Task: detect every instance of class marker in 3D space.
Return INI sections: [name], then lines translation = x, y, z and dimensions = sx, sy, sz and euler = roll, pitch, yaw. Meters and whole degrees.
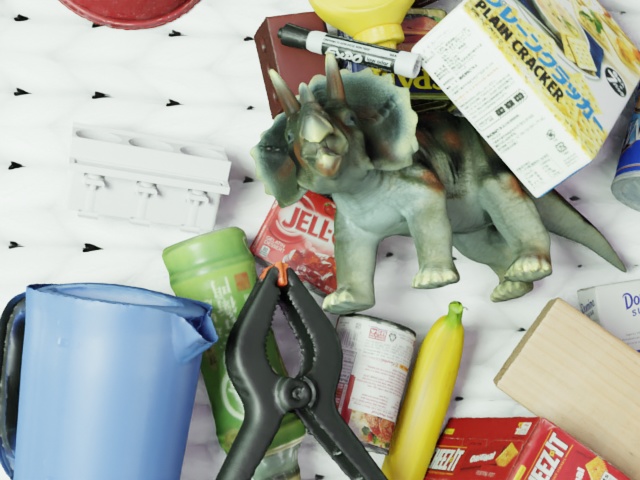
[marker]
translation = 0.021, -0.151, 0.845
dimensions = 0.121, 0.020, 0.020
euler = 18, 75, 20

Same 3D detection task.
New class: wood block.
[wood block]
translation = 0.253, 0.143, 0.879
dimensions = 0.206, 0.090, 0.090
euler = 35, 90, 9

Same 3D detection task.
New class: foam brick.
[foam brick]
translation = -0.019, -0.146, 0.901
dimensions = 0.051, 0.053, 0.078
euler = -11, 84, -18

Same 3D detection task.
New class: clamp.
[clamp]
translation = -0.031, 0.122, 0.788
dimensions = 0.164, 0.036, 0.210
euler = -8, 79, -29

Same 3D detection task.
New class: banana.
[banana]
translation = 0.081, 0.144, 0.881
dimensions = 0.037, 0.069, 0.198
euler = 16, 88, 22

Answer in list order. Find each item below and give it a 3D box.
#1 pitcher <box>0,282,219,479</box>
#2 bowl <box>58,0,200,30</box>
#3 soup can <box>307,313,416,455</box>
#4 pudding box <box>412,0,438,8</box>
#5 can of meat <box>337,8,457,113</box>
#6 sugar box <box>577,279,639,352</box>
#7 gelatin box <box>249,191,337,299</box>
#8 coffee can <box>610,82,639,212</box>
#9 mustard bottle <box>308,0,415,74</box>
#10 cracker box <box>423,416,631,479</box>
[pitcher]
translation = -0.167, 0.151, 0.772
dimensions = 0.144, 0.149, 0.243
euler = 8, 91, -18
[bowl]
translation = -0.157, -0.258, 0.876
dimensions = 0.162, 0.055, 0.162
euler = 3, 81, -16
[soup can]
translation = 0.035, 0.117, 0.869
dimensions = 0.068, 0.069, 0.102
euler = 18, 77, -13
[pudding box]
translation = 0.088, -0.251, 0.916
dimensions = 0.039, 0.114, 0.090
euler = 3, 80, -40
[can of meat]
translation = 0.066, -0.153, 0.925
dimensions = 0.102, 0.057, 0.084
euler = -2, 80, -16
[sugar box]
translation = 0.294, 0.123, 0.955
dimensions = 0.093, 0.048, 0.176
euler = -7, 81, -12
[gelatin box]
translation = -0.006, 0.001, 0.893
dimensions = 0.089, 0.030, 0.073
euler = 29, 76, -12
[coffee can]
translation = 0.332, -0.099, 0.969
dimensions = 0.102, 0.103, 0.140
euler = 21, 77, -12
[mustard bottle]
translation = 0.031, -0.229, 0.867
dimensions = 0.096, 0.058, 0.191
euler = -14, 86, 0
[cracker box]
translation = 0.204, 0.227, 0.852
dimensions = 0.213, 0.164, 0.072
euler = 36, 72, -9
